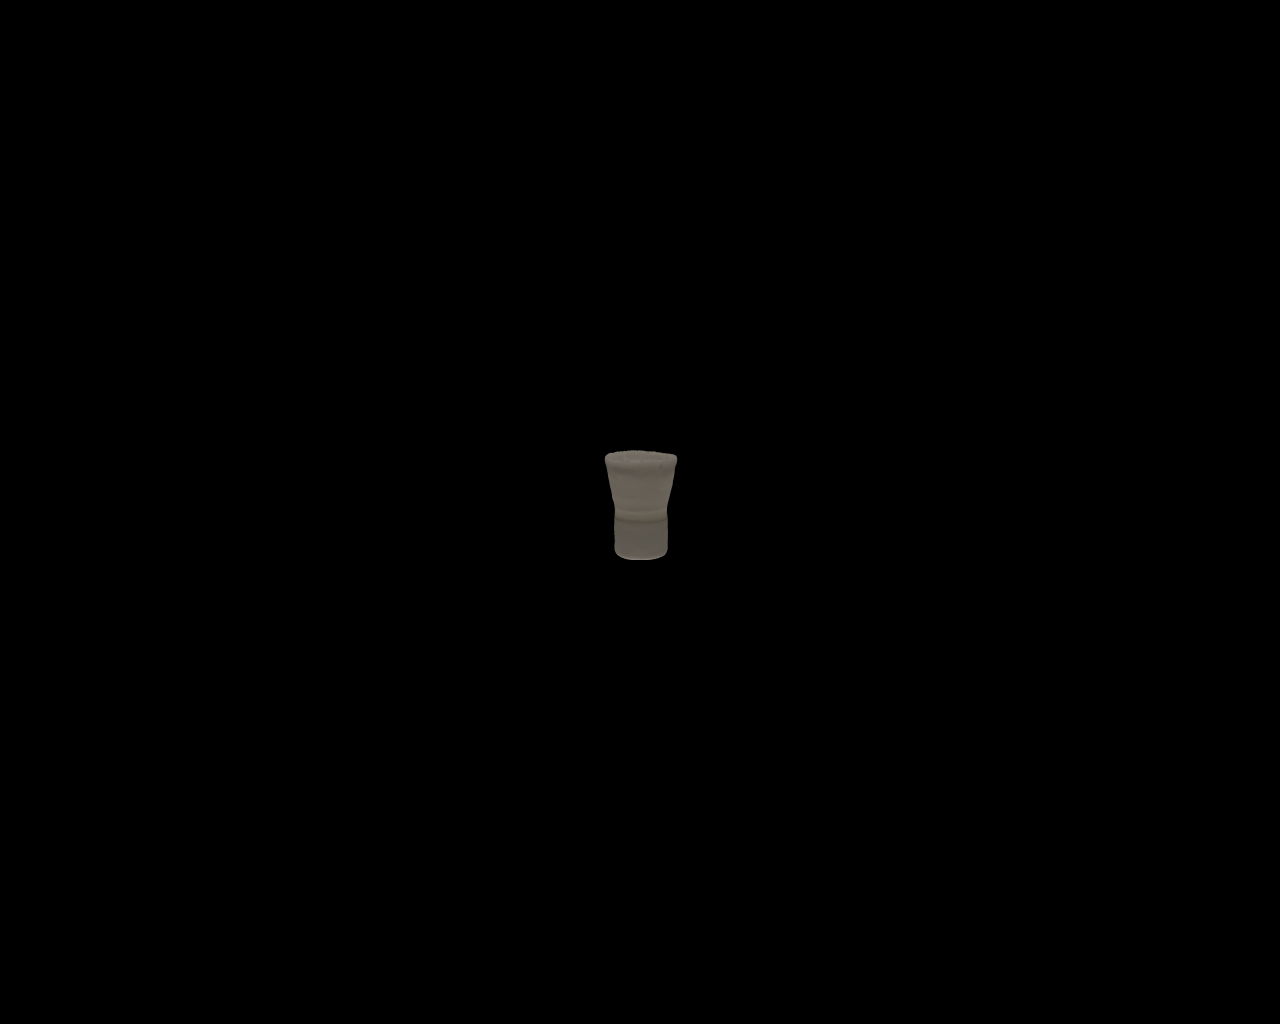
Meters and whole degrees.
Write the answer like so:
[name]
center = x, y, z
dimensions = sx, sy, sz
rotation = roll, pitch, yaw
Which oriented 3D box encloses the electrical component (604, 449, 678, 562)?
[electrical component]
center = 0.001, -0.003, 0.650
dimensions = 0.044, 0.065, 0.044
rotation = 0, 13, 0
